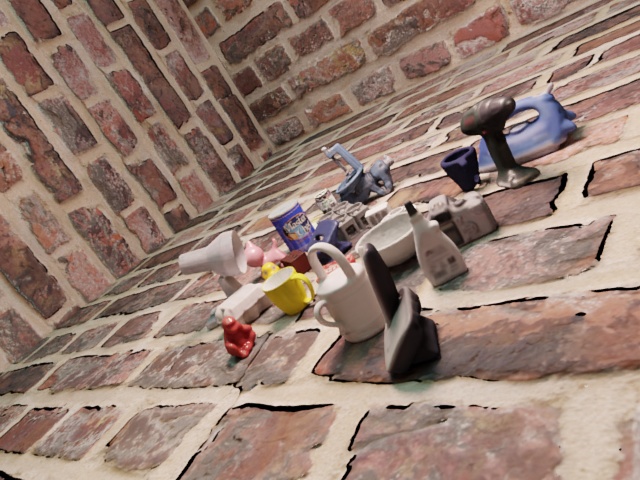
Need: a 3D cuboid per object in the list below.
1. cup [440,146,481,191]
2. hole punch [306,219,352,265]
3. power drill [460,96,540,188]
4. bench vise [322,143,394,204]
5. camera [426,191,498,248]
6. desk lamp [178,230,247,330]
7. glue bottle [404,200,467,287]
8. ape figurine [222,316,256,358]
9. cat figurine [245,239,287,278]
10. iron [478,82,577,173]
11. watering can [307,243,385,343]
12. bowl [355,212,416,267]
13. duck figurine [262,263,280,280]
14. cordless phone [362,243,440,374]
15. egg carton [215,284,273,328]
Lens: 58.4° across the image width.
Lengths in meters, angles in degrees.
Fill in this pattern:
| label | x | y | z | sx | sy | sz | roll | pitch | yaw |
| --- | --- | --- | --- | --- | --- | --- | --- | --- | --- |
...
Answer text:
| label | x | y | z | sx | sy | sz | roll | pitch | yaw |
| --- | --- | --- | --- | --- | --- | --- | --- | --- | --- |
| cup | 0.356 | -0.166 | 1.396 | 0.091 | 0.095 | 0.117 | -29 | 17 | 9 |
| hole punch | 0.014 | 0.005 | 1.524 | 0.101 | 0.091 | 0.108 | -40 | 18 | -25 |
| power drill | 0.401 | -0.222 | 1.274 | 0.075 | 0.209 | 0.229 | -34 | 17 | -6 |
| bench vise | 0.115 | -0.221 | 1.768 | 0.207 | 0.220 | 0.121 | -32 | 17 | -1 |
| camera | 0.281 | -0.057 | 1.203 | 0.143 | 0.101 | 0.137 | -26 | 18 | 20 |
| desk lamp | -0.267 | 0.100 | 1.540 | 0.203 | 0.214 | 0.118 | -29 | 17 | 10 |
| glue bottle | 0.201 | 0.000 | 1.057 | 0.078 | 0.173 | 0.037 | -28 | 17 | 13 |
| ape figurine | -0.190 | 0.213 | 1.291 | 0.078 | 0.092 | 0.076 | -38 | 18 | -18 |
| cat figurine | -0.171 | 0.047 | 1.692 | 0.128 | 0.118 | 0.067 | -32 | 17 | -1 |
| iron | 0.477 | -0.269 | 1.390 | 0.257 | 0.141 | 0.119 | -22 | 19 | 31 |
| watering can | 0.046 | 0.081 | 1.065 | 0.100 | 0.194 | 0.173 | -20 | 20 | 34 |
| bowl | 0.166 | 0.010 | 1.266 | 0.167 | 0.075 | 0.167 | -29 | 17 | 10 |
| duck figurine | -0.121 | 0.097 | 1.514 | 0.077 | 0.086 | 0.104 | -33 | 17 | -5 |
| cordless phone | 0.107 | 0.104 | 0.906 | 0.094 | 0.185 | 0.147 | -28 | 17 | 12 |
| egg carton | -0.194 | 0.171 | 1.461 | 0.150 | 0.069 | 0.107 | -42 | 19 | -30 |
